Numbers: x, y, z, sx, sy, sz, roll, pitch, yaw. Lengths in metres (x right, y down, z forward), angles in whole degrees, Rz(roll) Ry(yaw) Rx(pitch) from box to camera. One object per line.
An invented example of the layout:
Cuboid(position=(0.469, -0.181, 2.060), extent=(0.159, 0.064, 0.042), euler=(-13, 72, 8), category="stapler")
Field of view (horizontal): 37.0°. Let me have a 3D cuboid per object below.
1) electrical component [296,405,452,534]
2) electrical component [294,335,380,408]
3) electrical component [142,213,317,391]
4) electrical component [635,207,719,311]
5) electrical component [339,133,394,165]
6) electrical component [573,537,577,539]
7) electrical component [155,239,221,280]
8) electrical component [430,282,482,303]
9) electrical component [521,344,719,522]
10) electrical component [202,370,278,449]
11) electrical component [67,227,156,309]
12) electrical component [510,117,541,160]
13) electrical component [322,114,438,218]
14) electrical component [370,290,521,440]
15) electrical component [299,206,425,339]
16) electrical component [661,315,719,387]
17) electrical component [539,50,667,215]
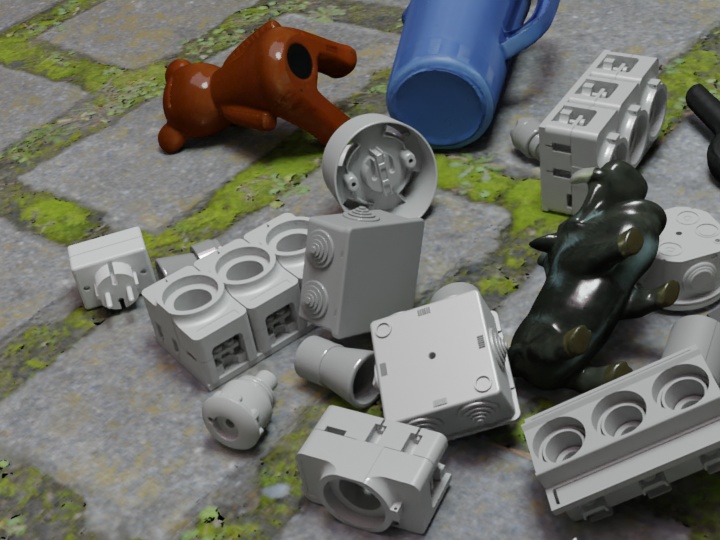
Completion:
Cuboid(position=(0.008, 0.136, 0.719), extent=(0.089, 0.050, 0.055), euler=(11, 42, 24), category="electrical component")
Cuboid(position=(-0.018, 0.074, 0.815), extent=(0.065, 0.044, 0.044), euler=(18, 45, 38), category="electrical component")
Cuboid(position=(-0.090, 0.019, 0.885), extent=(0.150, 0.061, 0.089), euler=(-31, 42, -25), category="electrical component")
Cuboid(position=(0.252, -0.009, 0.854), extent=(0.080, 0.051, 0.080), euler=(-6, 37, 5), category="electrical component")
Cuboid(position=(0.006, -0.106, 1.046), extent=(0.065, 0.044, 0.044), euler=(-7, 37, 11), category="electrical component")
Cuboid(position=(0.107, 0.195, 0.627), extent=(0.081, 0.042, 0.063), euler=(-5, 39, 7), category="electrical component")
Cuboid(position=(-0.144, 0.002, 0.933), extent=(0.055, 0.045, 0.045), euler=(-23, 39, -17), category="electrical component")
Cuboid(position=(0.083, 0.050, 0.820), extent=(0.043, 0.043, 0.081), euler=(-12, 37, -4), category="electrical component")
Cuboid(position=(0.174, 0.108, 0.683), extent=(0.121, 0.063, 0.078), euler=(-26, 35, 13), category="electrical component")
Cuboid(position=(-0.083, 0.098, 0.795), extent=(0.048, 0.048, 0.062), euler=(10, 35, 24), category="electrical component")
Cuboid(position=(-0.213, 0.008, 0.938), extent=(0.066, 0.047, 0.076), euler=(-17, 38, -10), category="electrical component")
Cuboid(position=(0.172, -0.121, 1.032), extent=(0.035, 0.035, 0.061), euler=(-21, 41, -15), category="electrical component")
Cuboid(position=(0.016, -0.090, 0.978), extent=(0.099, 0.099, 0.064), euler=(-21, 32, -15), category="electrical component")
Cuboid(position=(0.058, 0.070, 0.758), extent=(0.100, 0.048, 0.099), euler=(-18, 56, 14), category="electrical component")
Cuboid(position=(0.000, 0.000, 0.848), extent=(0.048, 0.099, 0.100), euler=(20, 20, 40), category="electrical component")
Cuboid(position=(0.232, 0.074, 0.757), extent=(0.043, 0.043, 0.081), euler=(10, 41, 24), category="electrical component")
Cuboid(position=(0.223, -0.124, 0.978), extent=(0.062, 0.089, 0.150), euler=(15, 44, 29), category="electrical component")
